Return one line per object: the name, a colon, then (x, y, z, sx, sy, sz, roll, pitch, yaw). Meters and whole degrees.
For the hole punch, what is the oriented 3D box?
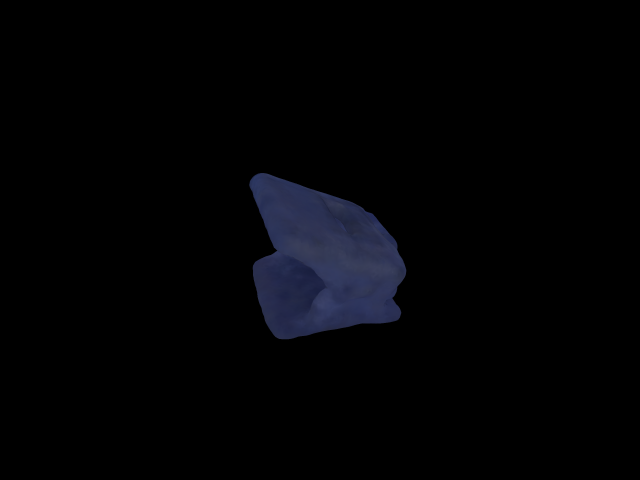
hole punch: (0.004, 0.001, 0.400, 0.101, 0.091, 0.108, -8, 32, -13)
